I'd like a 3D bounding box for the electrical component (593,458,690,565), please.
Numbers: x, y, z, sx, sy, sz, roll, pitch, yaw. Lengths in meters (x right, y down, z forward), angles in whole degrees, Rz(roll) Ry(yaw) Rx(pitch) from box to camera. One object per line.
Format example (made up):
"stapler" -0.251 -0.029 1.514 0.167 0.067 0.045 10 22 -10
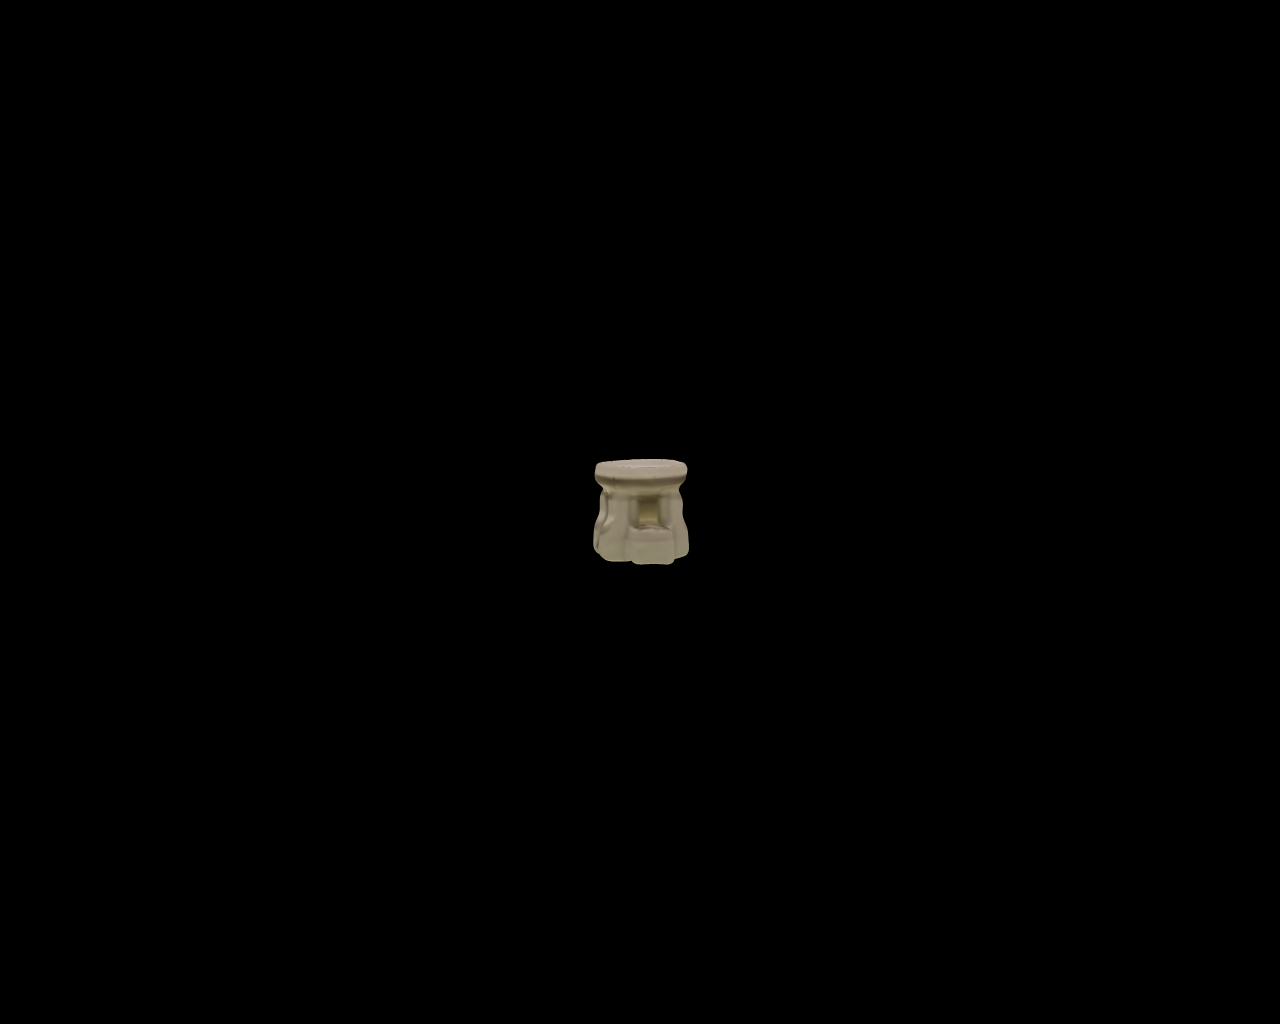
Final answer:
"electrical component" 0.001 -0.003 0.650 0.058 0.057 0.078 -1 7 -11
